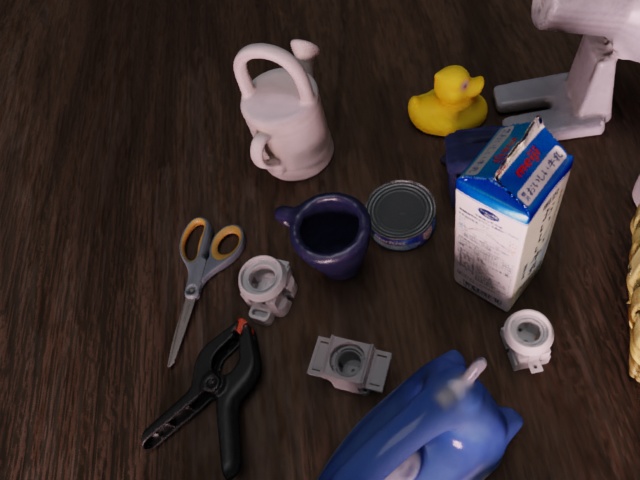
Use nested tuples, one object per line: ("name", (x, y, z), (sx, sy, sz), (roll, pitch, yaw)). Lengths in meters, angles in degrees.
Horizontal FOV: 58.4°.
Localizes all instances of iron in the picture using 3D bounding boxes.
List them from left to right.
("iron", (0.060, 0.200, 0.510), (0.258, 0.142, 0.118), (-38, 60, -11))

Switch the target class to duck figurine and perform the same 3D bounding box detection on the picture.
("duck figurine", (0.166, -0.189, 0.748), (0.104, 0.086, 0.077), (-2, 60, 11))

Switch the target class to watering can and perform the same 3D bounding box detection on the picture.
("watering can", (-0.048, -0.176, 0.722), (0.100, 0.194, 0.173), (-6, 59, 9))

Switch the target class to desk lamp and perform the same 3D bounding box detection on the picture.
("desk lamp", (0.317, -0.220, 0.658), (0.203, 0.214, 0.118), (-9, 59, 7))

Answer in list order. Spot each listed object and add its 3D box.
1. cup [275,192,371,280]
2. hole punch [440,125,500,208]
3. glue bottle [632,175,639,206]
("cup", (0.006, 0.002, 0.665), (0.117, 0.095, 0.092), (18, 66, 21))
("hole punch", (0.200, -0.099, 0.685), (0.108, 0.091, 0.101), (-4, 59, 10))
("glue bottle", (0.385, -0.091, 0.592), (0.078, 0.173, 0.037), (-13, 58, 5))
